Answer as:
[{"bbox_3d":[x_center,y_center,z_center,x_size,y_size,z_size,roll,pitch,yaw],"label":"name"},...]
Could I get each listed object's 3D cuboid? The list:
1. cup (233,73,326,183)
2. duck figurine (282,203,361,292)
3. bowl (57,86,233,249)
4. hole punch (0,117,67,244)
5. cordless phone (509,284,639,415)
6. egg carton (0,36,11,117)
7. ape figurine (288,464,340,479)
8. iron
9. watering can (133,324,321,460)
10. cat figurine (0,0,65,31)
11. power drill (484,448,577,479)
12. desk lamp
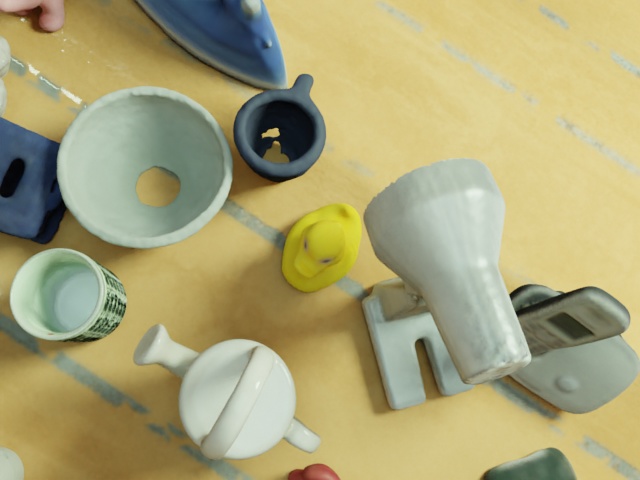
[{"bbox_3d":[-0.039,-0.110,0.604,0.091,0.095,0.118,23,77,-2],"label":"cup"},{"bbox_3d":[0.005,0.002,0.591,0.077,0.086,0.105,38,77,2],"label":"duck figurine"},{"bbox_3d":[-0.173,-0.066,0.589,0.167,0.074,0.167,1,78,-7],"label":"bowl"},{"bbox_3d":[-0.302,-0.061,0.563,0.101,0.091,0.109,17,77,-3],"label":"hole punch"},{"bbox_3d":[0.251,0.103,0.549,0.147,0.185,0.094,33,77,1],"label":"cordless phone"},{"bbox_3d":[-0.398,-0.172,0.586,0.150,0.069,0.107,-2,79,-7],"label":"egg carton"},{"bbox_3d":[0.001,0.257,0.535,0.076,0.092,0.078,28,77,0],"label":"ape figurine"},{"bbox_3d":[-0.120,-0.280,0.605,0.119,0.141,0.258,-43,86,-13],"label":"iron"},{"bbox_3d":[-0.079,0.135,0.498,0.173,0.194,0.101,10,77,-5],"label":"watering can"},{"bbox_3d":[-0.300,-0.282,0.596,0.067,0.117,0.128,30,77,0],"label":"cat figurine"},{"bbox_3d":[0.239,0.245,0.507,0.230,0.208,0.075,-17,81,-10],"label":"power drill"},{"bbox_3d":[0.111,0.052,0.528,0.118,0.213,0.203,-13,80,-9],"label":"desk lamp"}]
